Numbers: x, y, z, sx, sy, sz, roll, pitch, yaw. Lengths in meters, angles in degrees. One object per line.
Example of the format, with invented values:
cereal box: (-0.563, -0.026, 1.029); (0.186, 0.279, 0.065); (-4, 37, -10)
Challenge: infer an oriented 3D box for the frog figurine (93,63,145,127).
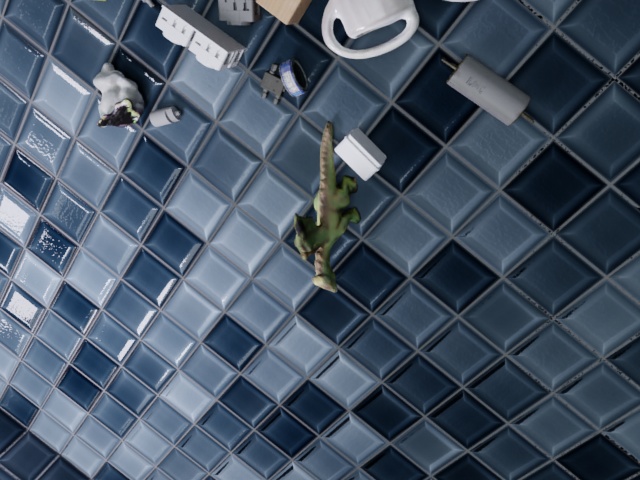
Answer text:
frog figurine: (-0.547, -0.389, 1.389); (0.135, 0.123, 0.162); (-40, 61, 36)

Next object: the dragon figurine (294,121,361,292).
dragon figurine: (0.004, -0.063, 1.260); (0.122, 0.247, 0.403); (0, 115, 23)

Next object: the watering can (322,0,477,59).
watering can: (0.151, -0.528, 1.090); (0.345, 0.106, 0.222); (-19, 107, 20)
